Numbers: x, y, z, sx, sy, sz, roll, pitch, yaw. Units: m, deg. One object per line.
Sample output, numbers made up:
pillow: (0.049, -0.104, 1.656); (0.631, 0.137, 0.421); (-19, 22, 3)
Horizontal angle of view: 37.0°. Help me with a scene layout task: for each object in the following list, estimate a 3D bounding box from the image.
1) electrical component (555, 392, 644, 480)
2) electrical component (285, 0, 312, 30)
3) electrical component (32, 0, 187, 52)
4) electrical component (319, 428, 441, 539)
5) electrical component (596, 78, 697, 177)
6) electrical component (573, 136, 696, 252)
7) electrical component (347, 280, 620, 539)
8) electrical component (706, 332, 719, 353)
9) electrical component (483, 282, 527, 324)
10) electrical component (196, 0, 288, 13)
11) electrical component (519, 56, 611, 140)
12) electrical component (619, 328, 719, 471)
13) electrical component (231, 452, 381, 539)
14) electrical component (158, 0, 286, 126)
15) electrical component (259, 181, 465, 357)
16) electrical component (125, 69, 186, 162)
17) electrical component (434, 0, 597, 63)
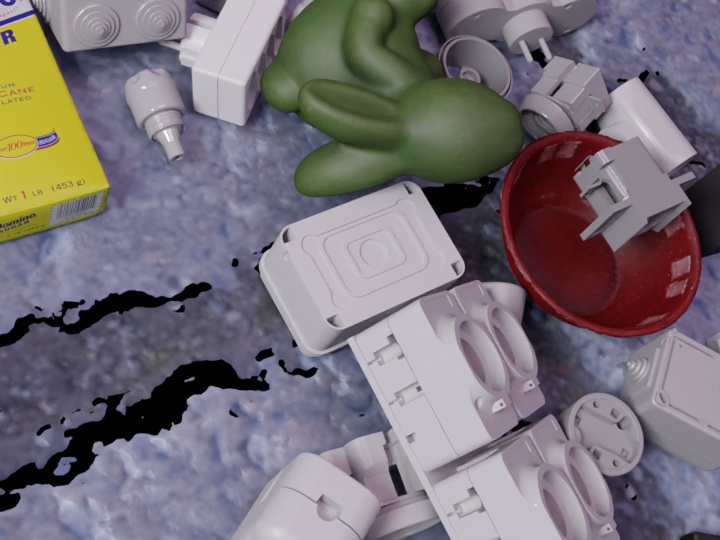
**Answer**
electrical component: (0.152, 0.115, 0.715); (0.055, 0.047, 0.055); (9, 63, -17)
electrical component: (-0.023, -0.187, 0.792); (0.048, 0.048, 0.062); (30, 52, -6)
electrical component: (-0.168, -0.188, 0.714); (0.100, 0.048, 0.099); (-13, 43, -25)
electrical component: (0.017, 0.131, 0.649); (0.078, 0.058, 0.057); (-11, 68, -25)
electrical component: (0.212, -0.101, 0.842); (0.079, 0.044, 0.077); (-30, 79, -30)
electrical component: (0.186, -0.055, 0.746); (0.081, 0.042, 0.063); (-21, 74, -29)
electrical component: (0.082, 0.102, 0.648); (0.186, 0.060, 0.105); (62, 26, 7)
electrical component: (0.296, 0.064, 0.798); (0.055, 0.048, 0.066); (-5, 68, -15)
electrical component: (0.091, 0.046, 0.729); (0.044, 0.044, 0.065); (9, 68, -17)
electrical component: (-0.070, -0.232, 0.783); (0.061, 0.061, 0.096); (24, 60, -9)
electrical component: (0.155, -0.128, 0.825); (0.055, 0.048, 0.066); (-47, 45, -14)
electrical component: (0.221, 0.089, 0.746); (0.096, 0.061, 0.061); (28, 60, -7)
electrical component: (-0.036, 0.148, 0.597); (0.054, 0.095, 0.059); (36, 58, -2)
electrical component: (-0.101, -0.154, 0.745); (0.076, 0.047, 0.083); (18, 60, 3)
electrical component: (0.000, 0.000, 0.704); (0.113, 0.057, 0.078); (-23, 76, -29)
electrical component: (-0.132, -0.101, 0.714); (0.035, 0.035, 0.061); (-17, 76, -27)
electrical component: (0.129, -0.196, 0.850); (0.138, 0.052, 0.073); (-12, 71, -26)
